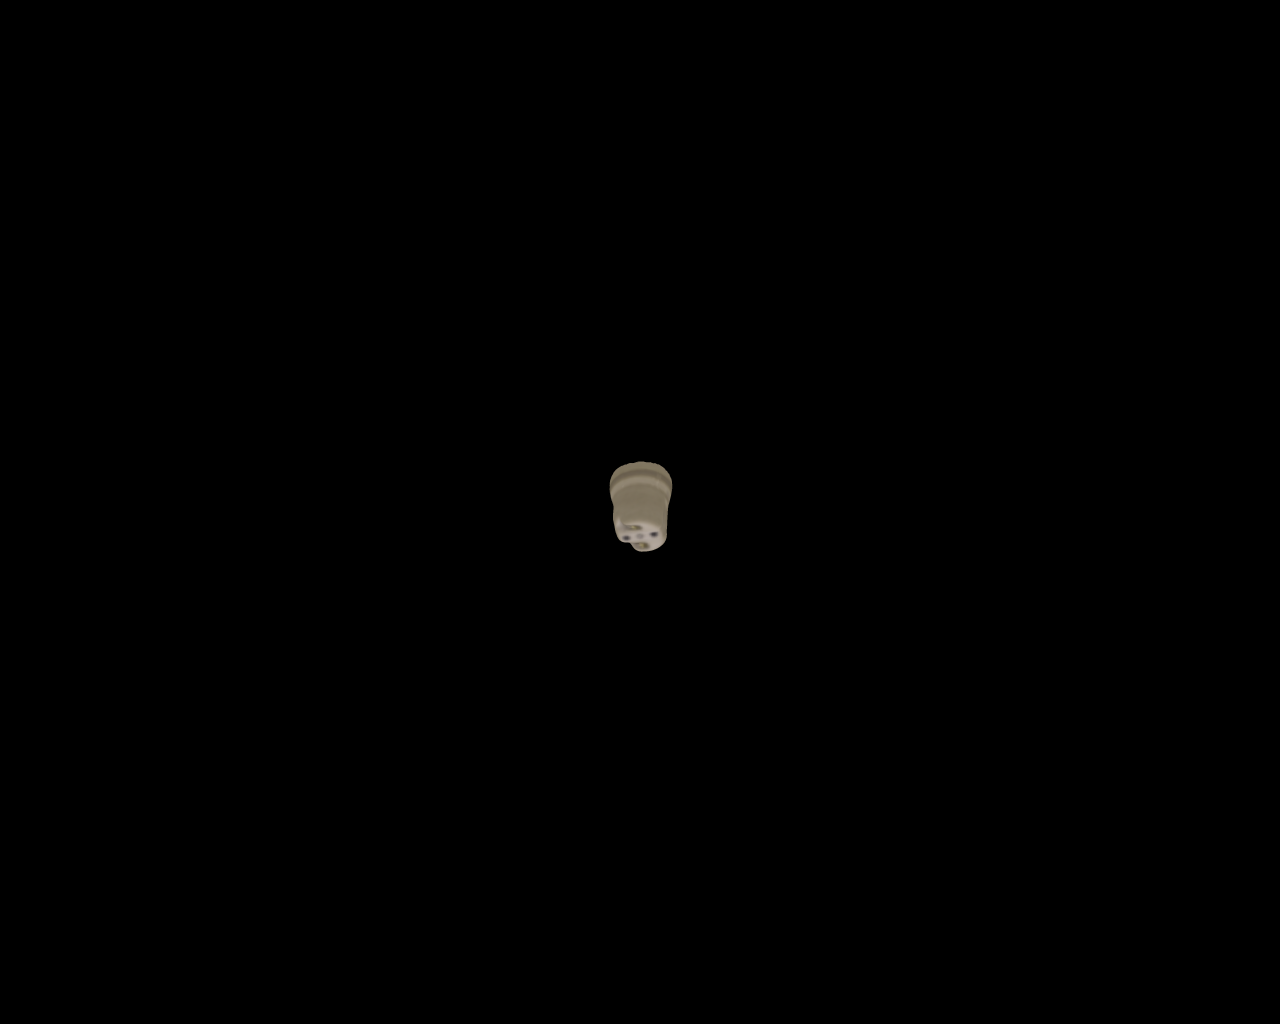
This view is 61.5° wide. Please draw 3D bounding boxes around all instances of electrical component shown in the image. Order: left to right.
[{"bbox_3d":[0.001,-0.003,0.650,0.040,0.046,0.040,0,-39,0],"label":"electrical component"}]
